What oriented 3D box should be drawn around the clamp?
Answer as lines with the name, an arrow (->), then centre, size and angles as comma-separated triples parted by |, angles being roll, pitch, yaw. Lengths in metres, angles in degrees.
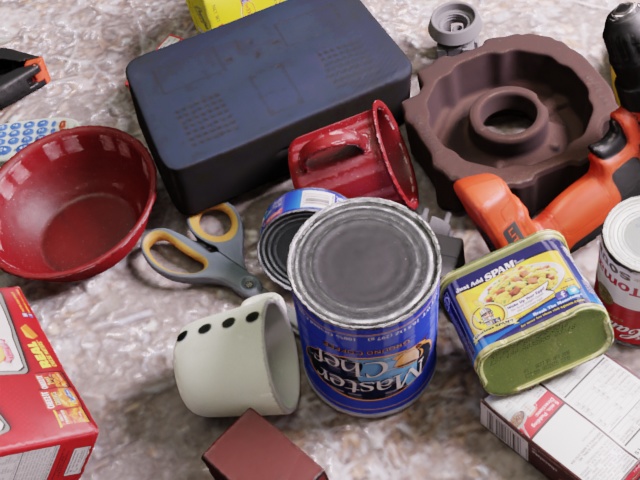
clamp -> -0.356, -0.147, 1.053 | 0.171, 0.039, 0.120 | -4, 55, 10

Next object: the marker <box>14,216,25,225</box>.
marker -> -0.322, -0.003, 0.954 | 0.121, 0.020, 0.020 | -14, 53, 2

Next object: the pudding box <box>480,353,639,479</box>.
pudding box -> 0.181, 0.123, 0.742 | 0.090, 0.039, 0.114 | -41, 58, -18

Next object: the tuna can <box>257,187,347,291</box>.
tuna can -> -0.006, 0.001, 0.838 | 0.086, 0.086, 0.033 | -4, 38, 9

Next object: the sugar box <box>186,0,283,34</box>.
sugar box -> -0.045, -0.255, 1.028 | 0.176, 0.093, 0.048 | -37, 57, -14

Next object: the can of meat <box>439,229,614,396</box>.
can of meat -> 0.143, 0.052, 0.746 | 0.102, 0.057, 0.084 | -25, 38, 5

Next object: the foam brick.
foam brick -> -0.036, 0.167, 0.749 | 0.078, 0.053, 0.051 | 35, 69, 31

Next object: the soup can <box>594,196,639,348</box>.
soup can -> 0.231, 0.023, 0.761 | 0.068, 0.102, 0.068 | -5, 56, 7

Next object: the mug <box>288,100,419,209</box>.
mug -> 0.022, -0.059, 0.858 | 0.082, 0.117, 0.093 | -19, 72, 17

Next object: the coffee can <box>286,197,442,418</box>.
coffee can -> 0.033, 0.051, 0.756 | 0.103, 0.140, 0.103 | -2, 57, 3

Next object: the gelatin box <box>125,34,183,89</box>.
gelatin box -> -0.128, -0.151, 1.012 | 0.089, 0.030, 0.073 | 23, 64, 26

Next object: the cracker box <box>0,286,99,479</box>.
cracker box -> -0.292, 0.118, 0.765 | 0.213, 0.072, 0.164 | -5, 43, -40

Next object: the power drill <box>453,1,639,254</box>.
power drill -> 0.197, -0.059, 0.788 | 0.187, 0.184, 0.057 | -32, 29, 3

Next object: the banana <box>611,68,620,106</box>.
banana -> 0.282, -0.120, 0.898 | 0.069, 0.037, 0.198 | -2, 53, -18

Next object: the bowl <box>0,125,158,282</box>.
bowl -> -0.209, -0.020, 0.918 | 0.162, 0.055, 0.162 | -7, 54, 9

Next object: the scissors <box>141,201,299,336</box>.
scissors -> -0.054, 0.022, 0.880 | 0.202, 0.016, 0.096 | 20, 59, 20
